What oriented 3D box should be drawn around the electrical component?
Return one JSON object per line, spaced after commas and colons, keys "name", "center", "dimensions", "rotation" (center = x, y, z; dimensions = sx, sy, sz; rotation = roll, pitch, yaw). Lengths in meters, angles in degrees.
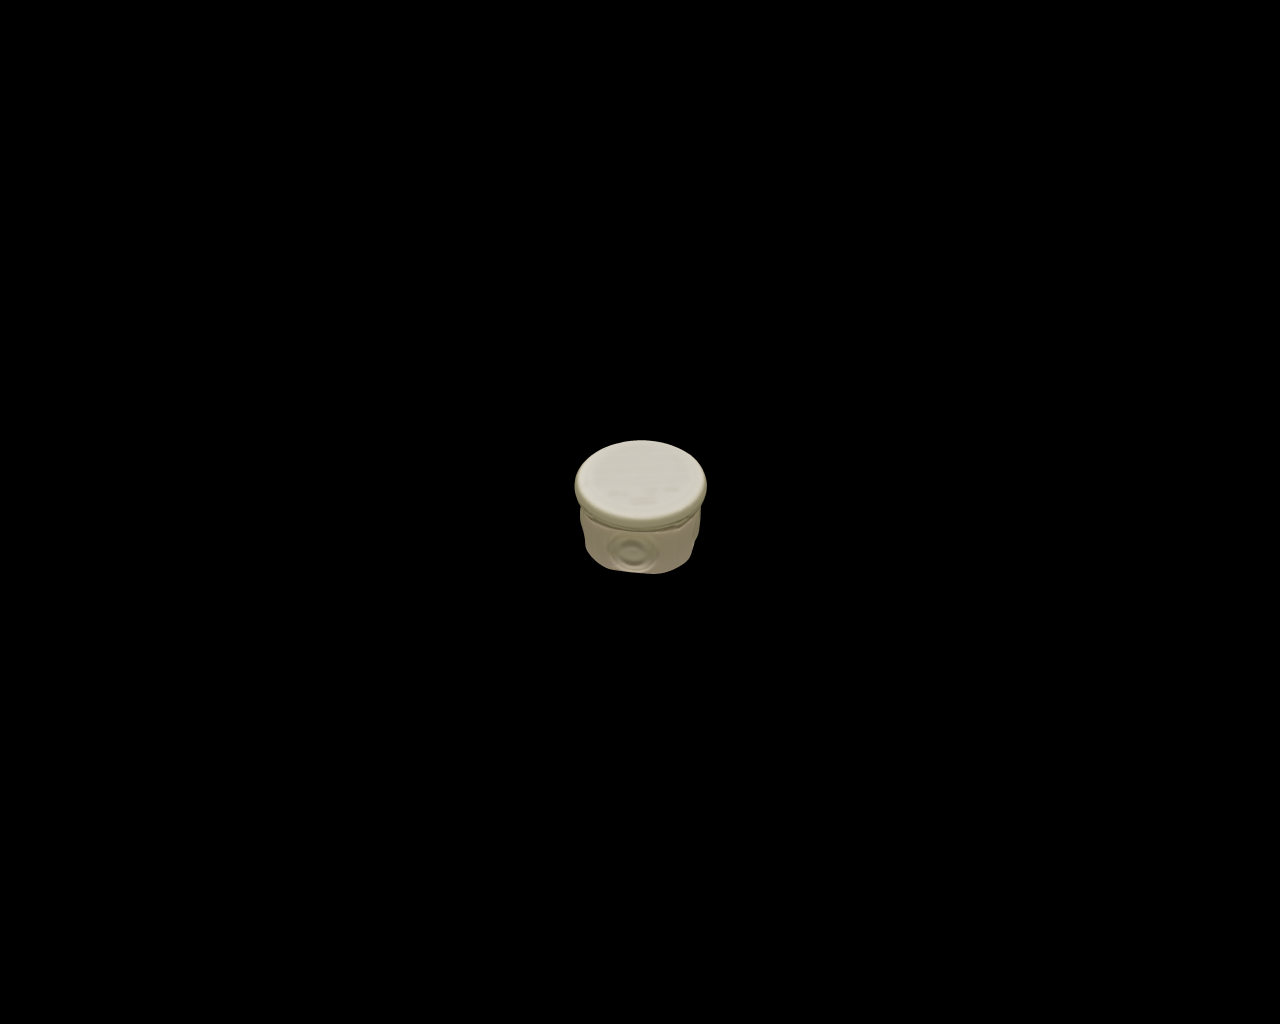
{"name": "electrical component", "center": [0.001, -0.003, 0.650], "dimensions": [0.080, 0.050, 0.080], "rotation": [0, 40, 0]}
